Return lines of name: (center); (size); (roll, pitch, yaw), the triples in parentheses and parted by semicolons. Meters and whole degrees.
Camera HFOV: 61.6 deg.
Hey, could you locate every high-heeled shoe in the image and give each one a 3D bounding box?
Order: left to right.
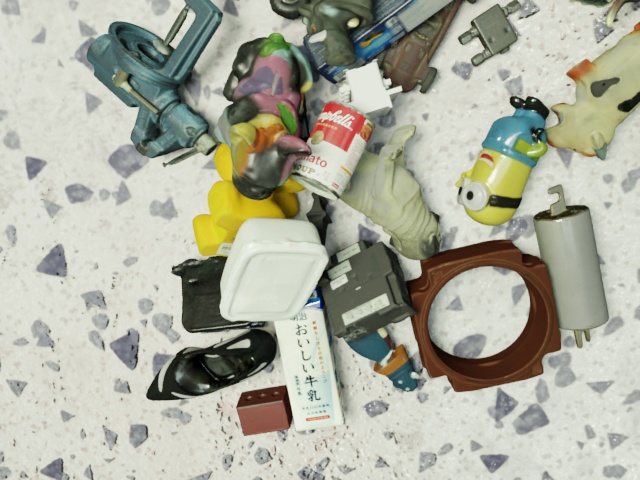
high-heeled shoe: (-0.171, 0.203, 0.798); (0.249, 0.145, 0.086); (-32, 97, 6)

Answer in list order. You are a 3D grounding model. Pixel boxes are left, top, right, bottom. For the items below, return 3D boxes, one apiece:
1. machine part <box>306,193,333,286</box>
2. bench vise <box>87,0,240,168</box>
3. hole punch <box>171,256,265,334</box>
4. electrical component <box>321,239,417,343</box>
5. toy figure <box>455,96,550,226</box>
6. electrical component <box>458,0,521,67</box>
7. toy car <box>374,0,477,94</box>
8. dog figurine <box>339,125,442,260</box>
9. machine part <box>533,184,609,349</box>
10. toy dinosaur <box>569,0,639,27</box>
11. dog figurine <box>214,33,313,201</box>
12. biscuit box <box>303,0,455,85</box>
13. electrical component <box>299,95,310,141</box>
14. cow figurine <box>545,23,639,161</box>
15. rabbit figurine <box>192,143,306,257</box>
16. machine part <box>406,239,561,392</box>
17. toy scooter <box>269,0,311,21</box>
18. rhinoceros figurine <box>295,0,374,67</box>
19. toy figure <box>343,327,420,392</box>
machine part: (-0.002, -0.002, 0.768); (0.039, 0.084, 0.139); (1, 78, 1)
bench vise: (-0.198, -0.232, 0.722); (0.224, 0.129, 0.240); (48, 117, 10)
hole punch: (-0.144, 0.085, 0.815); (0.142, 0.092, 0.116); (-7, 71, 7)
electrical component: (0.064, 0.066, 0.771); (0.115, 0.134, 0.058); (-26, 143, 18)
toy figure: (0.261, -0.106, 0.751); (0.089, 0.082, 0.180); (27, 100, 0)
electrical component: (0.243, -0.288, 0.747); (0.094, 0.021, 0.063); (-33, 98, 7)
toy car: (0.151, -0.299, 0.736); (0.089, 0.053, 0.202); (30, 102, 1)
dog figurine: (0.078, -0.052, 0.771); (0.173, 0.121, 0.190); (5, 124, 35)
machine part: (0.363, 0.039, 0.776); (0.079, 0.079, 0.243); (-14, 99, 5)
toy dinosaur: (0.337, -0.456, 0.669); (0.192, 0.131, 0.404); (-32, 91, 8)
dog figurine: (-0.061, -0.150, 0.637); (0.108, 0.219, 0.191); (15, 103, -16)
biscuit box: (0.075, -0.291, 0.704); (0.203, 0.059, 0.063); (-30, 71, 22)
electrical component: (-0.057, -0.191, 0.767); (0.075, 0.048, 0.119); (-13, 99, 4)
cow figurine: (0.393, -0.193, 0.723); (0.195, 0.085, 0.127); (-37, 86, 22)
rabbit figurine: (-0.095, -0.071, 0.749); (0.162, 0.173, 0.121); (-2, 144, -21)
machine part: (0.237, 0.111, 0.792); (0.202, 0.087, 0.200); (-13, 99, 4)
toy scooter: (-0.084, -0.390, 0.719); (0.184, 0.075, 0.135); (21, 101, -4)
rhinoceros figurine: (0.019, -0.306, 0.660); (0.112, 0.073, 0.190); (-17, 72, 26)
toy figure: (0.095, 0.170, 0.824); (0.154, 0.064, 0.058); (45, 62, -10)
